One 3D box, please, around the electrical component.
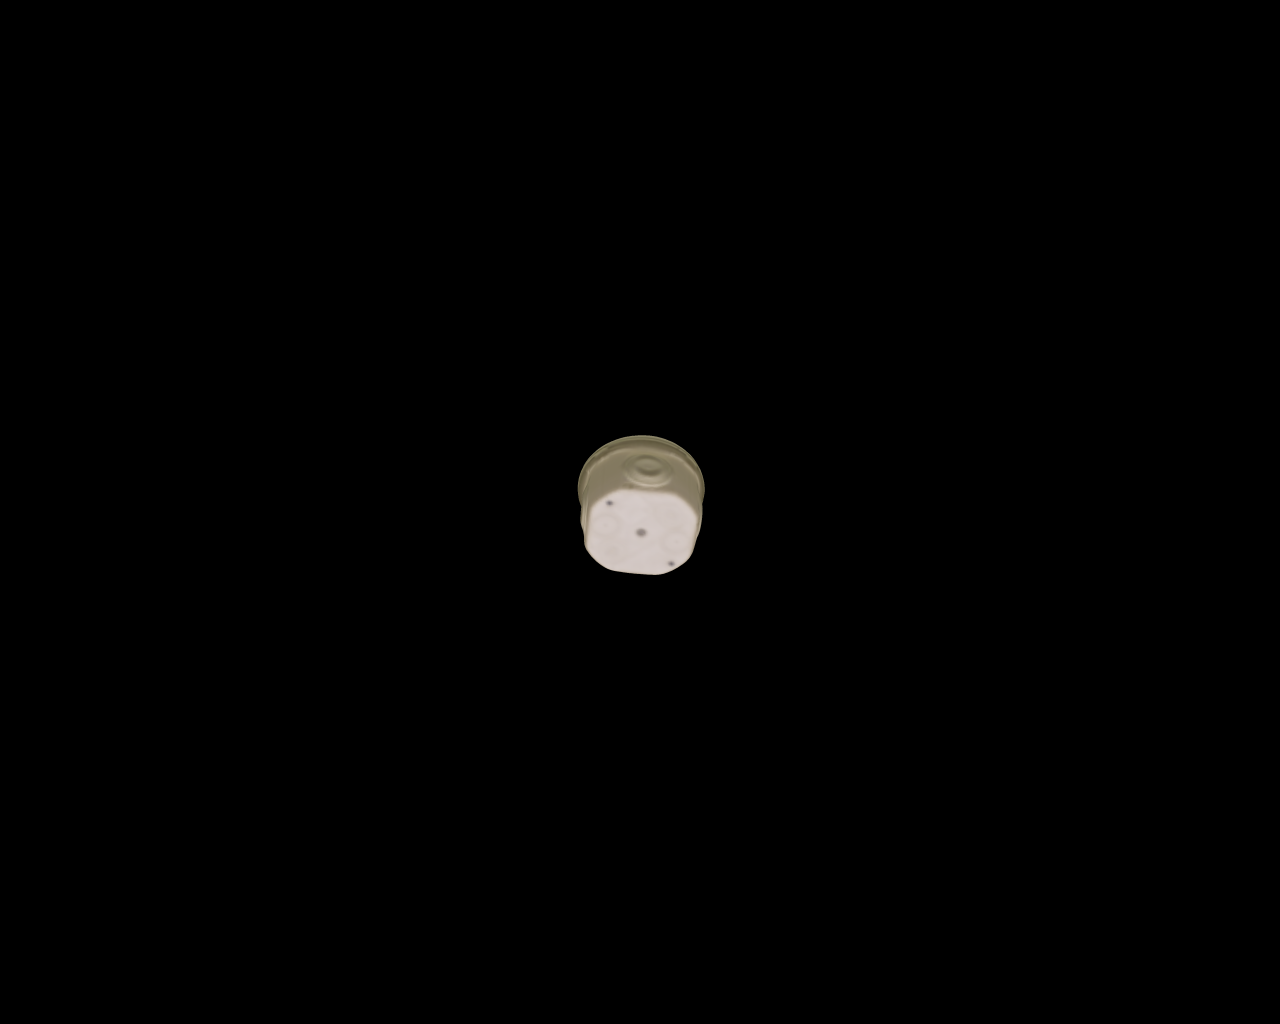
[{"bbox_3d":[0.001,-0.003,0.650,0.080,0.080,0.051,0,38,0],"label":"electrical component"}]
